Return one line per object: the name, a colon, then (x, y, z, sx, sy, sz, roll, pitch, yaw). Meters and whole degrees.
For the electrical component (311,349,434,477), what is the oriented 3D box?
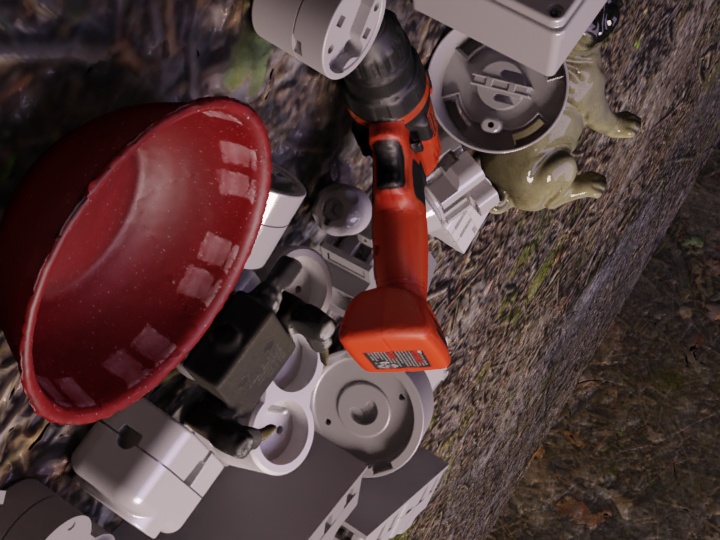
electrical component: (0.010, 0.111, 0.896, 0.108, 0.108, 0.060, -66, 166, 17)

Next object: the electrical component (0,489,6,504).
electrical component: (-0.176, 0.065, 0.403, 0.042, 0.081, 0.063, 48, 50, -71)

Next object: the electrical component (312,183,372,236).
electrical component: (-0.007, -0.040, 0.732, 0.035, 0.035, 0.061, -64, 163, 11)

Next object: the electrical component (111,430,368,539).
electrical component: (-0.093, 0.186, 0.738, 0.186, 0.105, 0.060, -46, 157, -35)

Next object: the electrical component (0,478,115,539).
electrical component: (-0.156, 0.169, 0.600, 0.052, 0.074, 0.138, -53, 160, -19)

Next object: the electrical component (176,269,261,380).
electrical component: (-0.082, 0.014, 0.608, 0.079, 0.043, 0.077, -52, 160, -22)

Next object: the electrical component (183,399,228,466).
electrical component: (-0.086, 0.097, 0.719, 0.055, 0.045, 0.045, -50, 159, -27)

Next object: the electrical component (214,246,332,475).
electrical component: (-0.065, 0.053, 0.670, 0.052, 0.074, 0.138, 13, 82, -43)

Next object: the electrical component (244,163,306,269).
electrical component: (-0.063, -0.033, 0.570, 0.047, 0.055, 0.055, -62, 162, 18)

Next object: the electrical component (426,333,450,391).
electrical component: (0.042, 0.084, 1.003, 0.061, 0.061, 0.096, -51, 159, -23)

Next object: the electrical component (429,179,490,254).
electrical component: (0.073, -0.058, 0.889, 0.055, 0.050, 0.089, -59, 161, -3)

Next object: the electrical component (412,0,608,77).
electrical component: (0.103, -0.194, 0.672, 0.108, 0.109, 0.056, -54, 163, -18)

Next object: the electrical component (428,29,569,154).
electrical component: (0.104, -0.134, 0.787, 0.099, 0.099, 0.064, -63, 168, 10)

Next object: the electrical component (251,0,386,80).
electrical component: (-0.021, -0.131, 0.540, 0.055, 0.047, 0.055, -50, 159, -27)

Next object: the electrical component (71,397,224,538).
electrical component: (-0.126, 0.116, 0.631, 0.059, 0.054, 0.095, -54, 161, -16)

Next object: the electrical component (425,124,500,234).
electrical component: (0.058, -0.065, 0.812, 0.057, 0.078, 0.058, -37, 160, -2)

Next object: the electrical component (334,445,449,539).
electrical component: (-0.008, 0.202, 0.981, 0.186, 0.105, 0.060, -20, 136, -62)

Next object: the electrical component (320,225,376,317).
electrical component: (0.000, 0.000, 0.800, 0.063, 0.042, 0.081, -54, 161, -22)
